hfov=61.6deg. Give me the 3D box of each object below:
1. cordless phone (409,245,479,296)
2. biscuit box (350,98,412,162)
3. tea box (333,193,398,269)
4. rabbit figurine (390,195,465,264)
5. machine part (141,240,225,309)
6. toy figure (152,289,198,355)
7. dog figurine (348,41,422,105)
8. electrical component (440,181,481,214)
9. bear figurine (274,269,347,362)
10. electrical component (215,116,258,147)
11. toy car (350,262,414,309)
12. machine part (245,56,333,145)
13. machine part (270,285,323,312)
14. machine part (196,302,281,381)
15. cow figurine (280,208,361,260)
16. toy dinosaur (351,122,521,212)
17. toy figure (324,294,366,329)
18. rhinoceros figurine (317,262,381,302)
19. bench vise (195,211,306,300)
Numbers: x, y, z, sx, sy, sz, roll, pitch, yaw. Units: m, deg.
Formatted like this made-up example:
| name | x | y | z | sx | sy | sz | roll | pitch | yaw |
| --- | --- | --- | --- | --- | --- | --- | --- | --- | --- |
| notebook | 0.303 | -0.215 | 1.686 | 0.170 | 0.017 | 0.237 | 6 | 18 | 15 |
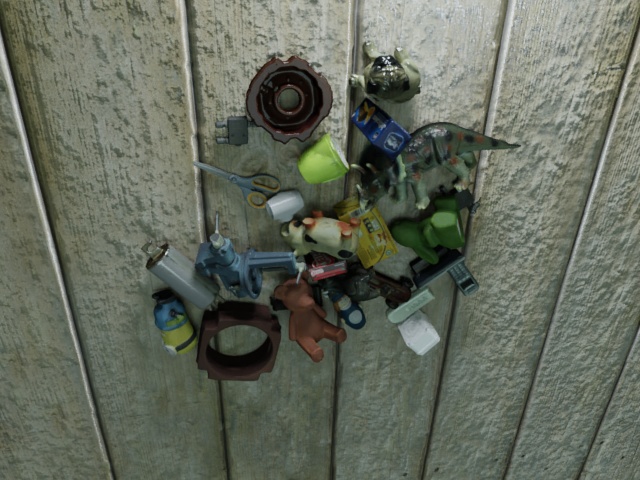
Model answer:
| name | x | y | z | sx | sy | sz | roll | pitch | yaw |
| --- | --- | --- | --- | --- | --- | --- | --- | --- | --- |
| cordless phone | 0.334 | 0.106 | 1.423 | 0.146 | 0.089 | 0.184 | -37 | 125 | 9 |
| biscuit box | 0.122 | -0.232 | 1.107 | 0.059 | 0.203 | 0.063 | 33 | 107 | -25 |
| tea box | 0.112 | -0.026 | 1.302 | 0.098 | 0.068 | 0.169 | -26 | 122 | 3 |
| rabbit figurine | 0.263 | -0.024 | 1.325 | 0.170 | 0.121 | 0.158 | -8 | 138 | 22 |
| machine part | -0.321 | 0.087 | 1.264 | 0.079 | 0.079 | 0.243 | -40 | 121 | 11 |
| toy figure | -0.358 | 0.205 | 1.323 | 0.089 | 0.082 | 0.179 | -8 | 119 | -6 |
| dog figurine | 0.157 | -0.312 | 1.077 | 0.172 | 0.191 | 0.121 | 4 | 118 | -17 |
| electrical component | 0.350 | -0.105 | 1.324 | 0.078 | 0.045 | 0.102 | -31 | 121 | 4 |
| bear figurine | -0.026 | 0.179 | 1.319 | 0.120 | 0.132 | 0.195 | -32 | 129 | -29 |
| electrical component | -0.175 | -0.231 | 1.146 | 0.094 | 0.021 | 0.063 | -6 | 121 | -11 |
| toy car | 0.156 | 0.118 | 1.407 | 0.202 | 0.053 | 0.089 | 25 | 114 | -25 |
| machine part | -0.066 | -0.290 | 1.110 | 0.179 | 0.056 | 0.179 | -5 | 113 | -11 |
| machine part | -0.060 | 0.155 | 1.387 | 0.139 | 0.039 | 0.084 | -7 | 125 | -11 |
| machine part | -0.210 | 0.261 | 1.385 | 0.201 | 0.087 | 0.200 | 6 | 118 | -17 |
| cow figurine | -0.003 | -0.004 | 1.250 | 0.195 | 0.085 | 0.127 | 13 | 128 | 21 |
| toy dinosaur | 0.247 | -0.193 | 1.216 | 0.405 | 0.131 | 0.192 | -30 | 122 | -2 |
| toy figure | 0.070 | 0.173 | 1.416 | 0.154 | 0.058 | 0.064 | 54 | 52 | -31 |
| rhinoceros figurine | 0.063 | 0.108 | 1.305 | 0.112 | 0.190 | 0.073 | -26 | 109 | -24 |
| bench vise | -0.156 | 0.053 | 1.244 | 0.241 | 0.129 | 0.223 | -3 | 130 | 10 |
